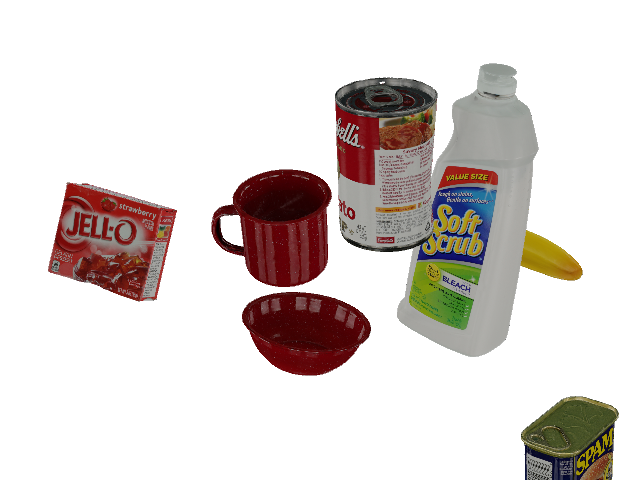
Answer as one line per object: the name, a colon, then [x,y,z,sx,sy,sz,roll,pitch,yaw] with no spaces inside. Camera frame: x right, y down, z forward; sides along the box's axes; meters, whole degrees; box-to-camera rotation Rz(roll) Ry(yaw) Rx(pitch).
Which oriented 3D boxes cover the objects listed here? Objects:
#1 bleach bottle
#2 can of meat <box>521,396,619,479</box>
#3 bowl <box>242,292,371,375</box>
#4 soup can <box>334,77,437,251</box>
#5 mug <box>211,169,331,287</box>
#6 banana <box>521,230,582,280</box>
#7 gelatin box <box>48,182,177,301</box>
bleach bottle: [0.127,-0.029,0.905,0.103,0.251,0.067,27,37,35]
can of meat: [0.227,0.203,0.971,0.058,0.084,0.101,14,26,39]
bowl: [-0.020,0.123,1.335,0.162,0.055,0.162,6,22,-2]
soup can: [0.045,-0.052,0.727,0.068,0.102,0.068,-2,28,1]
mug: [-0.046,-0.009,1.023,0.117,0.081,0.093,-2,36,2]
banana: [0.173,0.006,1.102,0.198,0.037,0.069,10,36,16]
gelatin box: [-0.162,0.000,0.825,0.089,0.073,0.030,16,6,20]
